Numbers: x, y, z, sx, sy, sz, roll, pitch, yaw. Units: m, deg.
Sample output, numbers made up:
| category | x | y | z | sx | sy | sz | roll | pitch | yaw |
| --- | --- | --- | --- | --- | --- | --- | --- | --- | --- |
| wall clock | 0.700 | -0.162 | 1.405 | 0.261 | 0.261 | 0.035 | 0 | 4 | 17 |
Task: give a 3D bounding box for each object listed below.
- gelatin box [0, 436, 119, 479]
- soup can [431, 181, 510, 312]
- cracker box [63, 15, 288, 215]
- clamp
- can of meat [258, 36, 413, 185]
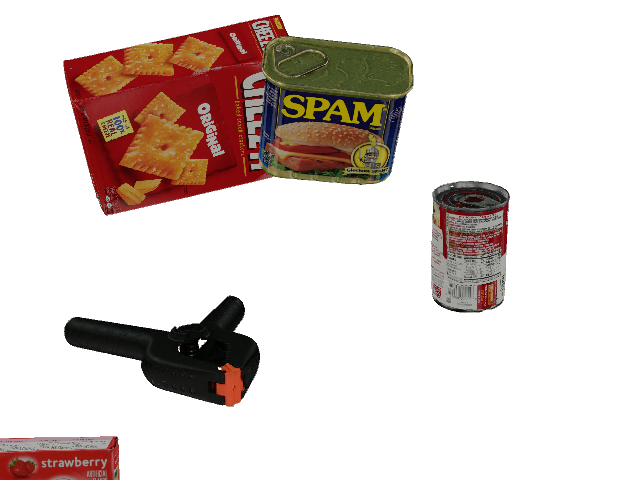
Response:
| category | x | y | z | sx | sy | sz | roll | pitch | yaw |
| --- | --- | --- | --- | --- | --- | --- | --- | --- | --- |
| gelatin box | -0.148 | 0.140 | 0.548 | 0.089 | 0.073 | 0.030 | 0 | 5 | -3 |
| soup can | 0.134 | 0.006 | 0.959 | 0.068 | 0.102 | 0.068 | -2 | 23 | 1 |
| cracker box | -0.130 | -0.119 | 1.055 | 0.213 | 0.072 | 0.164 | -13 | -38 | -10 |
| clamp | -0.101 | 0.087 | 0.884 | 0.164 | 0.036 | 0.210 | -10 | 16 | -31 |
| can of meat | 0.007 | -0.088 | 0.742 | 0.102 | 0.084 | 0.057 | 6 | 44 | -3 |
